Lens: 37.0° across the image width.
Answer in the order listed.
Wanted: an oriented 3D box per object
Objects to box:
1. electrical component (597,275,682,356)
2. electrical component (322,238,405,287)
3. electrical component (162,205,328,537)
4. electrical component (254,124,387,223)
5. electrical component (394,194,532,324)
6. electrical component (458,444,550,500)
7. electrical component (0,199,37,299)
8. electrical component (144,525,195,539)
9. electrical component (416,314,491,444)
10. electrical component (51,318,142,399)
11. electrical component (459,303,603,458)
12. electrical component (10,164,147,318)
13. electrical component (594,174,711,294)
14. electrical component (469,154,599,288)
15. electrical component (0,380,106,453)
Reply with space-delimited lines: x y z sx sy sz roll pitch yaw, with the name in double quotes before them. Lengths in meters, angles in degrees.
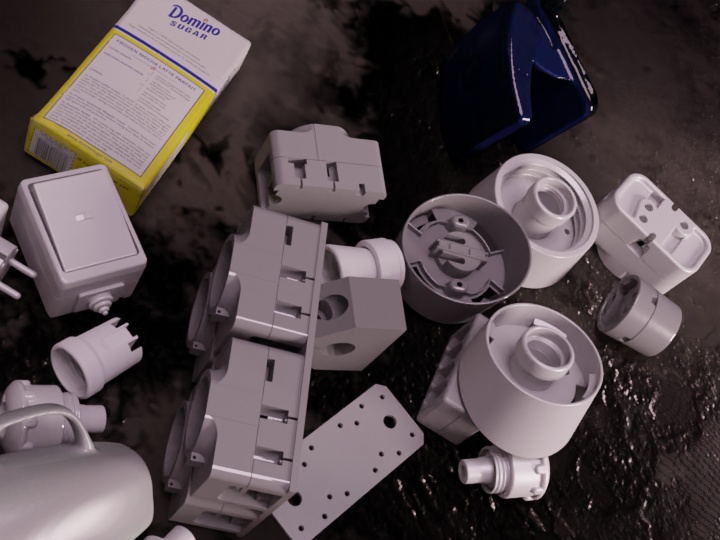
"electrical component" 0.233 0.039 0.894 0.047 0.055 0.055 31 54 -11
"electrical component" 0.000 0.000 0.809 0.055 0.045 0.045 -8 67 -29
"electrical component" -0.077 0.064 0.700 0.060 0.105 0.186 16 58 -17
"electrical component" -0.032 -0.075 0.832 0.089 0.050 0.055 3 63 -23
"electrical component" 0.075 -0.009 0.838 0.099 0.064 0.099 11 59 -20
"electrical component" 0.103 0.144 0.781 0.062 0.048 0.048 -1 64 -18
"electrical component" -0.248 -0.009 0.694 0.077 0.047 0.065 32 54 -6
"electrical component" -0.125 0.181 0.651 0.048 0.048 0.062 44 47 2
"electrical component" 0.096 0.091 0.804 0.076 0.047 0.083 32 54 -7
"electrical component" -0.171 0.056 0.701 0.046 0.040 0.040 -32 80 -41
"electrical component" 0.122 0.075 0.769 0.099 0.064 0.099 13 45 -13
"electrical component" -0.186 -0.016 0.719 0.062 0.061 0.096 -17 72 -32
"electrical component" 0.246 -0.028 0.933 0.095 0.059 0.054 45 54 3
"electrical component" 0.147 -0.046 0.895 0.108 0.060 0.108 11 59 -20
"electrical component" -0.190 0.093 0.668 0.062 0.048 0.048 4 62 -31
